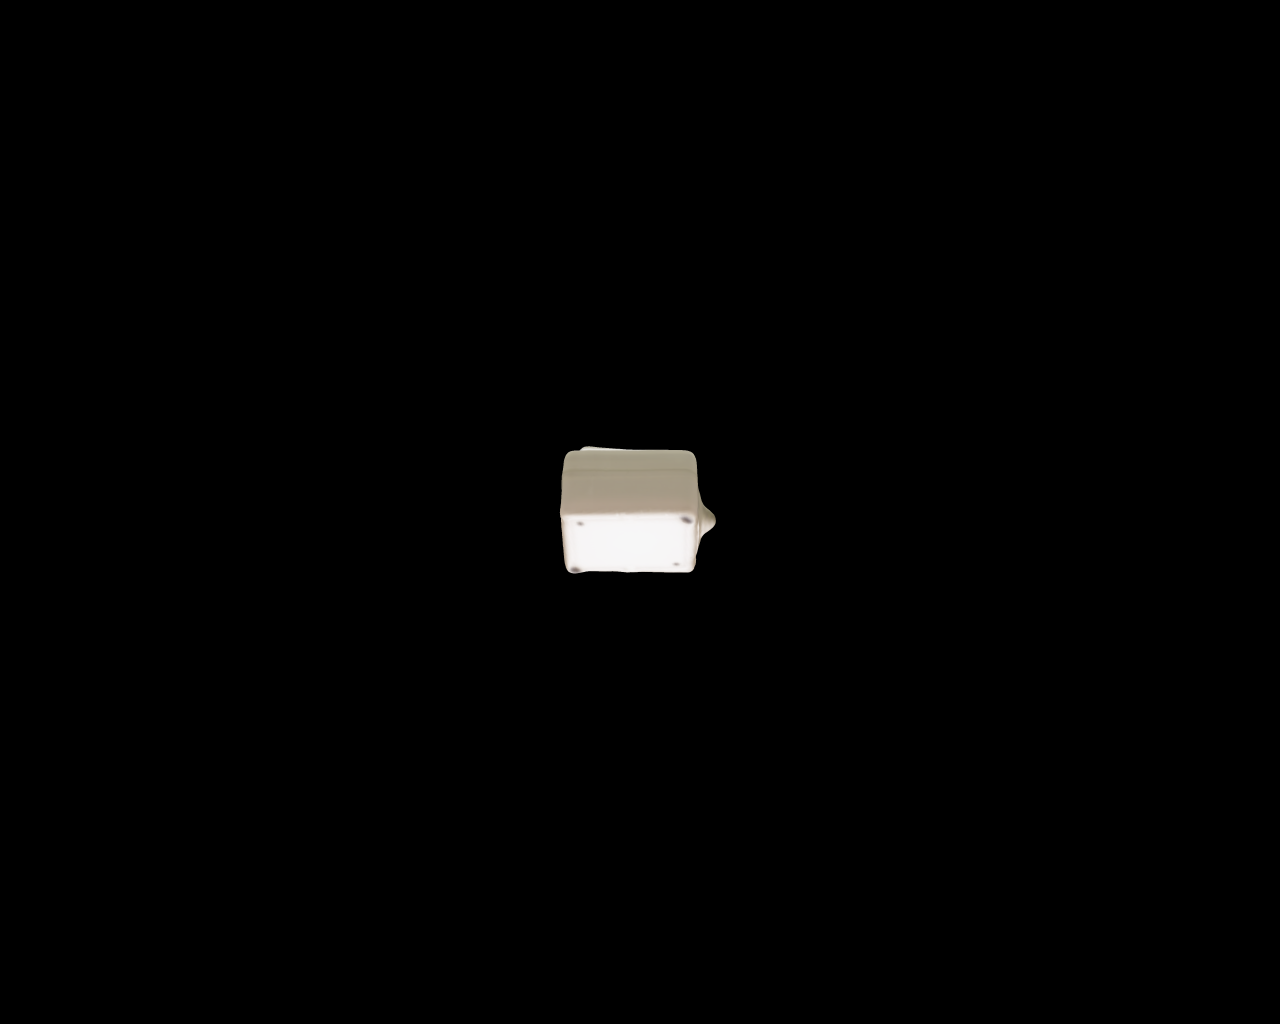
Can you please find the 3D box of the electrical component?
[{"bbox_3d":[0.001,-0.003,0.650,0.096,0.061,0.061,0,-39,0],"label":"electrical component"}]
